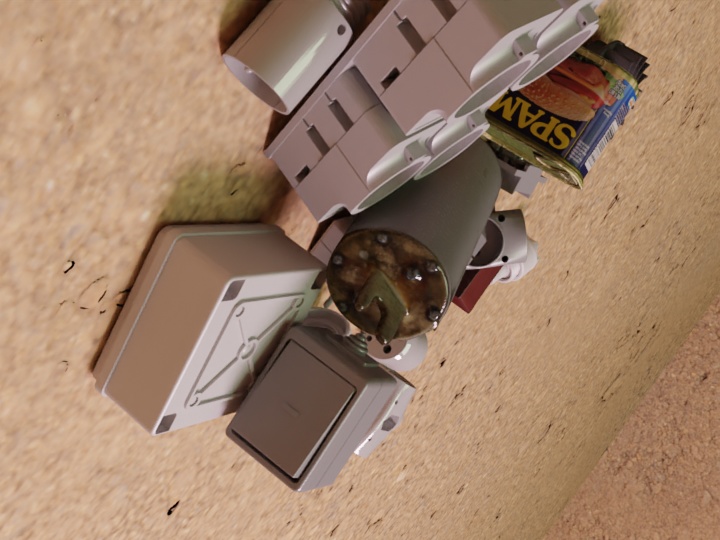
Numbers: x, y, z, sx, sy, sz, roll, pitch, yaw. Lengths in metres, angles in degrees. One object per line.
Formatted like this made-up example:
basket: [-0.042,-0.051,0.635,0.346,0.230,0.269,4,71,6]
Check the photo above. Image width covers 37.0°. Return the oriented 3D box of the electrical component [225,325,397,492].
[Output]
electrical component: [-0.027,0.077,0.645,0.096,0.062,0.061,-57,160,7]

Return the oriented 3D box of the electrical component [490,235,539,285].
electrical component: [0.139,-0.008,1.026,0.062,0.043,0.043,-36,152,-35]

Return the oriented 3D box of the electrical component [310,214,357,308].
electrical component: [0.000,0.000,0.762,0.083,0.047,0.075,-19,153,-54]

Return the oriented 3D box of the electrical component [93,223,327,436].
electrical component: [-0.085,0.031,0.625,0.109,0.056,0.108,-6,129,-61]

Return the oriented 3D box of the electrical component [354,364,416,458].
electrical component: [0.017,0.128,0.981,0.077,0.043,0.079,-55,157,2]

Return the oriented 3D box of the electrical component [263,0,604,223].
electrical component: [0.041,-0.102,0.575,0.105,0.060,0.186,-31,174,-39]

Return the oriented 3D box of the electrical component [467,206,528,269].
electrical component: [0.090,-0.041,0.854,0.044,0.077,0.079,-97,-179,-86]

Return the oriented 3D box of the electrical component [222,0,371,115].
electrical component: [-0.026,-0.122,0.537,0.081,0.043,0.043,-51,157,-8]

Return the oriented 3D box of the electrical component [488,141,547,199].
electrical component: [0.130,-0.097,0.883,0.081,0.042,0.063,0,120,-64]

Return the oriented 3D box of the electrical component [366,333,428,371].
electrical component: [0.029,0.060,0.905,0.045,0.045,0.055,-54,157,0]

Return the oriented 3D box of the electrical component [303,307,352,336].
electrical component: [-0.032,0.061,0.776,0.066,0.048,0.055,-90,-170,-57]
